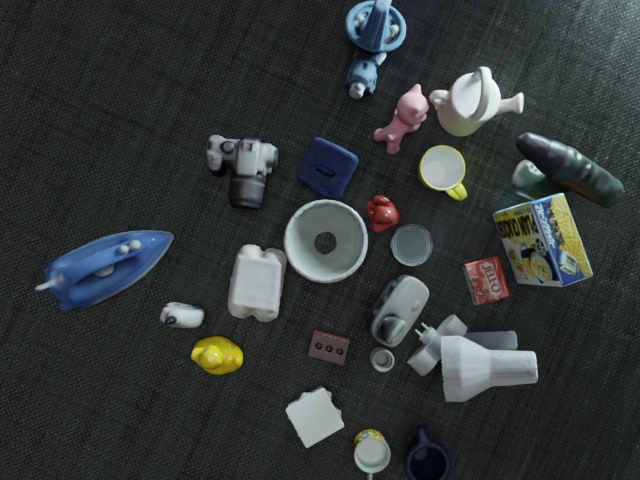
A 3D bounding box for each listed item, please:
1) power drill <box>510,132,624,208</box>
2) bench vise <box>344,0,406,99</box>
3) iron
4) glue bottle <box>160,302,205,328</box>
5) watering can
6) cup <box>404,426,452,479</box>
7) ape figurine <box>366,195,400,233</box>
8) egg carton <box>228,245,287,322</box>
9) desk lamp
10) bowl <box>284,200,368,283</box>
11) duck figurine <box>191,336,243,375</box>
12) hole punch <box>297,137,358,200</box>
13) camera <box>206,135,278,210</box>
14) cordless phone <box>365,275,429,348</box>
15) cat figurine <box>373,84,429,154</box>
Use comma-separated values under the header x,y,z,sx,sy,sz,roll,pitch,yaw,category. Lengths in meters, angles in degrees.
x,y,z,sx,sy,sz,roll,pitch,yaw,category
0.454,-0.127,1.115,0.229,0.208,0.076,25,87,0,power drill
0.111,-0.385,1.109,0.121,0.219,0.207,-1,87,-2,bench vise
-0.416,0.043,1.112,0.258,0.141,0.119,-27,88,-3,iron
-0.271,0.147,1.097,0.078,0.173,0.037,14,87,-1,glue bottle
0.308,-0.276,1.124,0.173,0.194,0.101,-15,88,-2,watering can
0.203,0.421,1.140,0.091,0.095,0.118,-11,88,-2,cup
0.127,-0.051,1.159,0.076,0.092,0.078,24,87,0,ape figurine
-0.127,0.087,1.156,0.107,0.069,0.150,8,87,-1,egg carton
0.311,0.233,1.092,0.203,0.213,0.118,-4,87,-2,desk lamp
0.011,0.004,1.161,0.167,0.074,0.167,0,88,-2,bowl
-0.207,0.234,1.139,0.104,0.086,0.077,13,87,-1,duck figurine
0.015,-0.142,1.160,0.108,0.091,0.101,25,87,0,hole punch
-0.161,-0.134,1.149,0.143,0.100,0.137,7,87,-1,camera
0.158,0.141,1.105,0.094,0.185,0.148,31,87,0,cordless phone
0.171,-0.245,1.156,0.067,0.117,0.128,39,87,0,cat figurine
